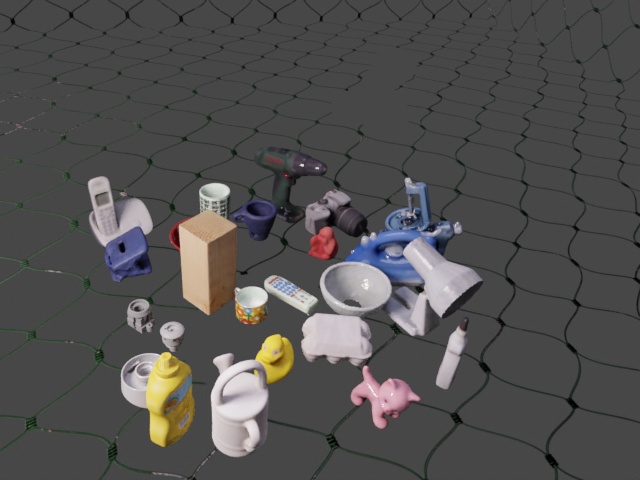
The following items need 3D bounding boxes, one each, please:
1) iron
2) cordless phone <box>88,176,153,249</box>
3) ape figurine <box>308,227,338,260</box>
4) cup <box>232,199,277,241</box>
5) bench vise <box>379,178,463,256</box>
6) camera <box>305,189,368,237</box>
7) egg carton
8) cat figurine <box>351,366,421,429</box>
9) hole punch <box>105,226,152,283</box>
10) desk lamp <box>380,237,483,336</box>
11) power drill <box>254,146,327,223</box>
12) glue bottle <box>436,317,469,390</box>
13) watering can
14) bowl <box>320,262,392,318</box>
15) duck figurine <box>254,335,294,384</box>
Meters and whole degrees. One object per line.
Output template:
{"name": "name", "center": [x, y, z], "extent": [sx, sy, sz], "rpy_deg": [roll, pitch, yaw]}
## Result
{"name": "iron", "center": [0.178, 0.029, 1.423], "extent": [0.258, 0.141, 0.118], "rpy_deg": [0, 37, -9]}
{"name": "cordless phone", "center": [-0.500, -0.081, 1.423], "extent": [0.148, 0.185, 0.093], "rpy_deg": [-28, 49, -37]}
{"name": "ape figurine", "center": [0.013, 0.005, 1.469], "extent": [0.076, 0.092, 0.077], "rpy_deg": [-6, 39, -17]}
{"name": "cup", "center": [-0.171, -0.043, 1.501], "extent": [0.118, 0.095, 0.091], "rpy_deg": [-11, 40, -22]}
{"name": "bench vise", "center": [0.268, -0.065, 1.497], "extent": [0.208, 0.220, 0.121], "rpy_deg": [-4, 38, -14]}
{"name": "camera", "center": [0.052, -0.066, 1.562], "extent": [0.143, 0.101, 0.136], "rpy_deg": [-27, 48, -37]}
{"name": "egg carton", "center": [0.036, 0.212, 1.217], "extent": [0.150, 0.069, 0.107], "rpy_deg": [5, 37, -3]}
{"name": "cat figurine", "center": [0.124, 0.290, 1.087], "extent": [0.067, 0.118, 0.127], "rpy_deg": [-25, 47, -35]}
{"name": "hole punch", "center": [-0.457, 0.031, 1.359], "extent": [0.101, 0.091, 0.108], "rpy_deg": [-12, 41, -23]}
{"name": "desk lamp", "center": [0.239, 0.111, 1.263], "extent": [0.118, 0.214, 0.202], "rpy_deg": [-24, 47, -35]}
{"name": "power drill", "center": [-0.082, -0.157, 1.571], "extent": [0.229, 0.208, 0.076], "rpy_deg": [27, 41, 25]}
{"name": "glue bottle", "center": [0.274, 0.221, 1.157], "extent": [0.037, 0.173, 0.078], "rpy_deg": [18, 38, 15]}
{"name": "watering can", "center": [-0.144, 0.276, 0.999], "extent": [0.172, 0.194, 0.101], "rpy_deg": [32, 43, 29]}
{"name": "bowl", "center": [0.080, 0.128, 1.331], "extent": [0.167, 0.075, 0.167], "rpy_deg": [5, 37, -3]}
{"name": "duck figurine", "center": [-0.091, 0.228, 1.161], "extent": [0.077, 0.086, 0.105], "rpy_deg": [20, 39, 17]}
